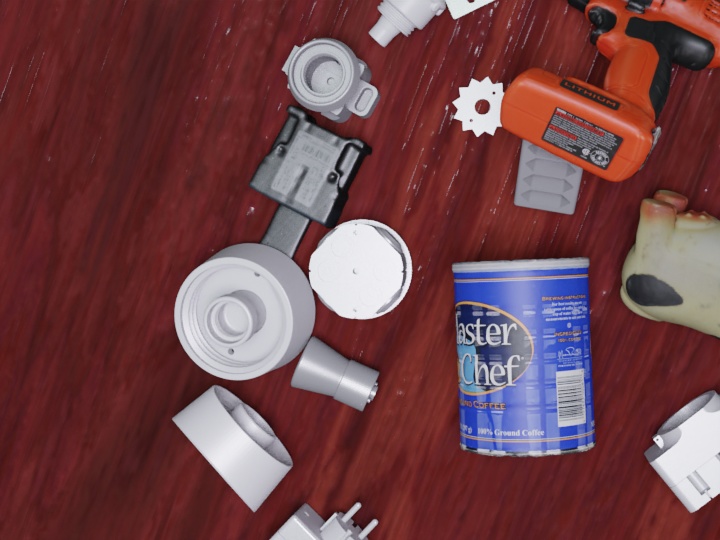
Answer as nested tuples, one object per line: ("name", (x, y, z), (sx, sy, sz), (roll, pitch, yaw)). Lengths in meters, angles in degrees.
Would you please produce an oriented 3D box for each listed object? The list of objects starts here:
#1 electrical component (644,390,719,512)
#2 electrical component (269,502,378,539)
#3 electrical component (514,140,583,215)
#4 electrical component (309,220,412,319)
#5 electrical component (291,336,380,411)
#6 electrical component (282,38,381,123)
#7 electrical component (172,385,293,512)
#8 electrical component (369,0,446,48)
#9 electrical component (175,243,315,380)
("electrical component", (0.265, 0.130, 0.813), (0.089, 0.050, 0.055), (-40, 85, 7))
("electrical component", (-0.019, 0.220, 0.862), (0.083, 0.047, 0.075), (44, 97, 7))
("electrical component", (0.150, -0.100, 0.824), (0.047, 0.083, 0.075), (10, 54, 9))
("electrical component", (0.000, 0.000, 0.854), (0.080, 0.051, 0.080), (0, 92, 8))
("electrical component", (-0.017, 0.086, 0.865), (0.065, 0.044, 0.044), (24, 94, 4))
("electrical component", (-0.026, -0.152, 0.856), (0.078, 0.057, 0.058), (30, 95, 8))
("electrical component", (-0.103, 0.141, 0.853), (0.064, 0.099, 0.099), (-45, 84, 1))
("electrical component", (0.034, -0.205, 0.853), (0.048, 0.048, 0.062), (45, 103, 6))
("electrical component", (-0.096, 0.036, 0.858), (0.108, 0.060, 0.108), (2, 99, 13))
